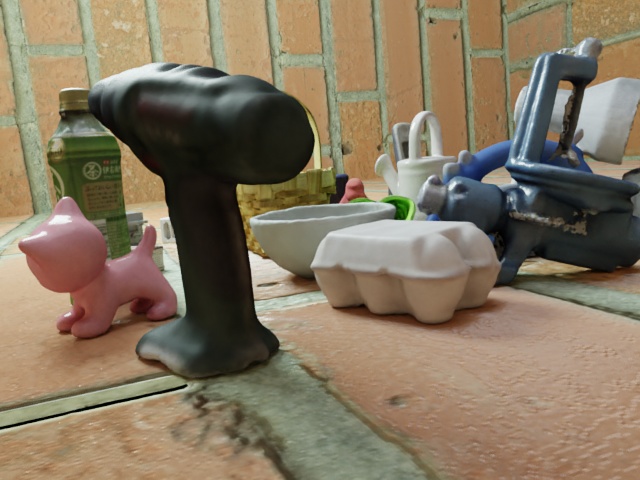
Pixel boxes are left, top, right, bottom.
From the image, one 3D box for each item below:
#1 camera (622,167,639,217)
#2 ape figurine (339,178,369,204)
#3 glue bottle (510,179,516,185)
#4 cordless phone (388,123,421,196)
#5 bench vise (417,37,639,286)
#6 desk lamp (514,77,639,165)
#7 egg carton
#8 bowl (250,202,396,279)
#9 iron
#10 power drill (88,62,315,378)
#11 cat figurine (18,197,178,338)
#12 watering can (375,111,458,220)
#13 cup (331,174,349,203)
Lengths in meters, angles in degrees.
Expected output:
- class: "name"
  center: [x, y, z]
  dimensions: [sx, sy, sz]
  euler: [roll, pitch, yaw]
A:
- class: "camera"
  center: [0.527, -0.078, 0.805]
  dimensions: [0.143, 0.101, 0.136]
  euler: [-8, 9, -20]
- class: "ape figurine"
  center: [0.062, -0.065, 1.029]
  dimensions: [0.077, 0.092, 0.076]
  euler: [-3, 8, 16]
- class: "glue bottle"
  center: [0.308, -0.098, 0.824]
  dimensions: [0.078, 0.173, 0.037]
  euler: [-3, 9, 16]
- class: "cordless phone"
  center: [0.200, -0.134, 1.097]
  dimensions: [0.148, 0.185, 0.093]
  euler: [-10, 10, -33]
- class: "bench vise"
  center: [0.201, -0.071, 0.531]
  dimensions: [0.208, 0.220, 0.121]
  euler: [-7, 9, -17]
- class: "desk lamp"
  center: [0.374, -0.130, 0.860]
  dimensions: [0.202, 0.213, 0.118]
  euler: [0, 9, 29]
- class: "egg carton"
  center: [0.071, 0.022, 0.489]
  dimensions: [0.149, 0.069, 0.107]
  euler: [3, 11, 45]
- class: "bowl"
  center: [0.006, 0.002, 0.651]
  dimensions: [0.167, 0.075, 0.167]
  euler: [-5, 8, 1]
- class: "iron"
  center: [0.223, -0.055, 0.687]
  dimensions: [0.259, 0.141, 0.118]
  euler: [-8, 9, -18]
- class: "power drill"
  center: [-0.093, -0.021, 0.399]
  dimensions: [0.228, 0.208, 0.076]
  euler: [3, 12, 45]
- class: "cat figurine"
  center: [-0.195, 0.019, 0.500]
  dimensions: [0.128, 0.118, 0.067]
  euler: [-12, 11, -42]
- class: "watering can"
  center: [0.172, -0.116, 0.959]
  dimensions: [0.172, 0.194, 0.101]
  euler: [-2, 9, 18]
- class: "cup"
  center: [0.016, -0.097, 1.278]
  dimensions: [0.092, 0.095, 0.117]
  euler: [-8, 9, -18]
